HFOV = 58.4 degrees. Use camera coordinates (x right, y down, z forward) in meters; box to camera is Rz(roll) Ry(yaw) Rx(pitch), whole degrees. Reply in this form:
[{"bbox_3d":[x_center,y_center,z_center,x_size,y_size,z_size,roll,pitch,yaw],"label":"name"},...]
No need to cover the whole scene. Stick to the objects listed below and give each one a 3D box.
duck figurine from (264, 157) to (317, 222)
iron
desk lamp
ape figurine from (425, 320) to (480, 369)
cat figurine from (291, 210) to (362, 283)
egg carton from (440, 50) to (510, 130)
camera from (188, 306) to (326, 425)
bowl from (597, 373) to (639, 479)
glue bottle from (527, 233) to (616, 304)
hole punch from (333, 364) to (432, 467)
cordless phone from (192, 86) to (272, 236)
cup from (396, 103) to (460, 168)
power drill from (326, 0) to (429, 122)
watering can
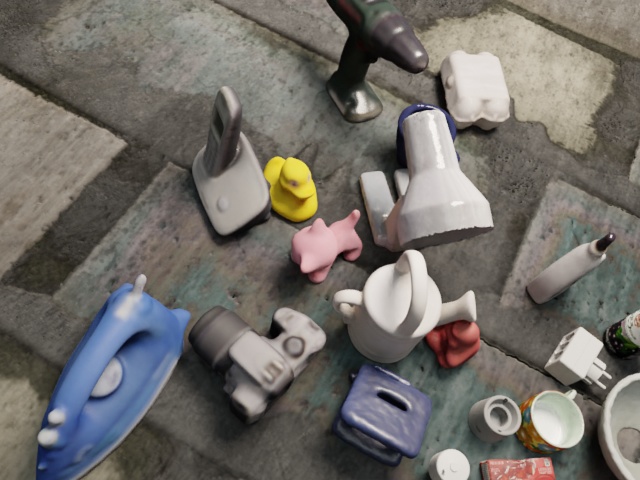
[{"bbox_3d":[-0.042,-0.088,0.840,0.078,0.086,0.104,-28,71,-21],"label":"duck figurine"},{"bbox_3d":[-0.252,0.160,0.646,0.118,0.141,0.258,24,62,3],"label":"iron"},{"bbox_3d":[0.136,-0.060,0.783,0.118,0.213,0.203,-8,65,-13],"label":"desk lamp"},{"bbox_3d":[0.183,0.130,0.764,0.076,0.092,0.078,16,62,-1],"label":"ape figurine"},{"bbox_3d":[0.007,0.003,0.784,0.128,0.118,0.067,-36,74,-23],"label":"cat figurine"},{"bbox_3d":[0.264,-0.261,0.989,0.107,0.069,0.150,0,63,-10],"label":"egg carton"},{"bbox_3d":[-0.084,0.131,0.713,0.136,0.101,0.143,39,64,11],"label":"camera"},{"bbox_3d":[0.430,0.265,0.747,0.167,0.075,0.167,4,63,-8],"label":"bowl"},{"bbox_3d":[0.358,0.033,0.796,0.078,0.173,0.037,-23,69,-19],"label":"glue bottle"},{"bbox_3d":[0.079,0.209,0.706,0.108,0.091,0.101,28,62,5],"label":"hole punch"},{"bbox_3d":[-0.119,-0.104,0.779,0.094,0.185,0.147,-21,68,-18],"label":"cordless phone"},{"bbox_3d":[0.165,-0.143,0.897,0.092,0.095,0.117,-33,73,-23],"label":"cup"},{"bbox_3d":[0.075,-0.286,0.891,0.076,0.208,0.229,-24,69,-19],"label":"power drill"},{"bbox_3d":[0.108,0.079,0.719,0.173,0.194,0.101,-14,66,-16],"label":"watering can"}]
